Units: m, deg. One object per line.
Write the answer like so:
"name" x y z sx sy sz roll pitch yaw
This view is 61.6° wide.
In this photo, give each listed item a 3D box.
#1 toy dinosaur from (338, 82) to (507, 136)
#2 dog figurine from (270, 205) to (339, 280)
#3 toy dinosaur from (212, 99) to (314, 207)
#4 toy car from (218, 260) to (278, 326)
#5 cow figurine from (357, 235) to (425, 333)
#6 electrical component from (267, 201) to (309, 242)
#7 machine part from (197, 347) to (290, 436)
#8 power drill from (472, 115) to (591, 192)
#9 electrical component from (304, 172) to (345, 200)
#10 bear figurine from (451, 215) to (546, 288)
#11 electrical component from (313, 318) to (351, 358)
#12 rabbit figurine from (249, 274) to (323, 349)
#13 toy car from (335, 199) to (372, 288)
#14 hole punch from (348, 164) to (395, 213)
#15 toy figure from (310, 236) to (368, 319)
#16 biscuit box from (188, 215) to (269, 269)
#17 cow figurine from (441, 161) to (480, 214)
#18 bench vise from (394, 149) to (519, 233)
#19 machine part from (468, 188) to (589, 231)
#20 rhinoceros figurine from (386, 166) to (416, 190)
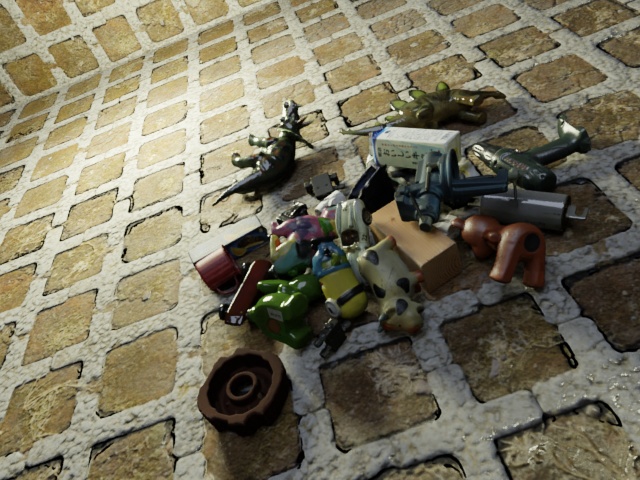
"toy dinosaur" 0.288 -0.350 1.496 0.472 0.104 0.199 -16 33 -4
"dog figurine" -0.003 -0.004 1.254 0.219 0.108 0.192 -16 37 7
"toy dinosaur" -0.143 -0.227 1.564 0.192 0.131 0.405 4 54 30
"toy car" -0.160 0.123 1.234 0.089 0.053 0.202 5 44 16
"cow figurine" 0.140 0.098 1.067 0.127 0.085 0.195 -26 62 -13
"electrical component" -0.076 -0.034 1.347 0.048 0.074 0.119 19 52 40
"machine part" -0.146 0.291 1.044 0.179 0.056 0.179 -13 41 11
"power drill" 0.500 -0.211 1.257 0.207 0.085 0.232 -25 42 -7
"electrical component" 0.011 -0.148 1.455 0.102 0.045 0.078 -25 69 3
"bear figurine" 0.350 0.015 1.076 0.196 0.120 0.132 -171 90 -66
"electrical component" 0.026 0.187 1.067 0.021 0.063 0.094 20 56 40
"rabbit figurine" -0.059 0.136 1.151 0.159 0.121 0.170 2 28 36
"toy car" 0.075 0.011 1.174 0.074 0.056 0.201 -12 77 41
"hole punch" 0.117 -0.109 1.311 0.092 0.115 0.142 9 50 43
"toy figure" 0.037 0.077 1.116 0.089 0.082 0.180 -24 74 21
"biscuit box" -0.233 0.016 1.379 0.203 0.059 0.063 -30 41 -7
"cow figurine" 0.305 -0.099 1.235 0.167 0.098 0.068 -40 -2 -15
"bench vise" 0.280 -0.108 1.103 0.241 0.128 0.224 -3 34 23
"machine part" 0.433 -0.067 1.136 0.244 0.079 0.079 12 52 33
"rhinoceros figurine" 0.227 -0.166 1.344 0.112 0.073 0.190 -32 41 -7
